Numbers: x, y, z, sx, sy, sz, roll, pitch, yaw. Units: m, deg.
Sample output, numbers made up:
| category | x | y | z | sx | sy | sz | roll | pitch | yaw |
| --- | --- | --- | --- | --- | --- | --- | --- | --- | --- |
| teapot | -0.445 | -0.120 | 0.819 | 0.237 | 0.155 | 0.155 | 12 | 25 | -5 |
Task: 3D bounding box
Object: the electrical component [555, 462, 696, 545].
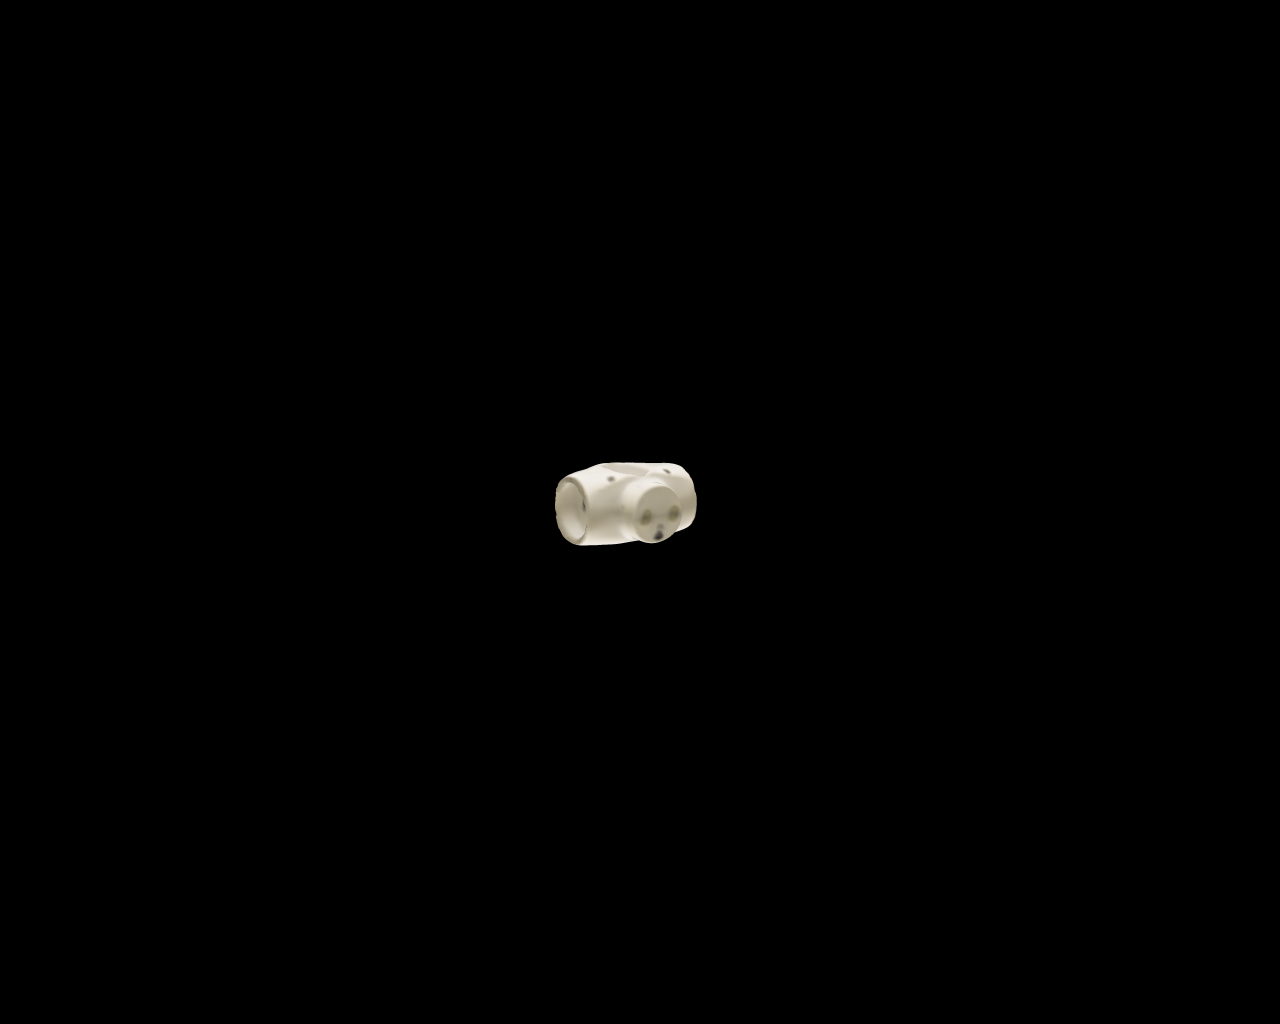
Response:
| category | x | y | z | sx | sy | sz | roll | pitch | yaw |
| --- | --- | --- | --- | --- | --- | --- | --- | --- | --- |
| electrical component | 0.001 | -0.003 | 0.650 | 0.077 | 0.043 | 0.079 | -8 | 15 | -30 |
